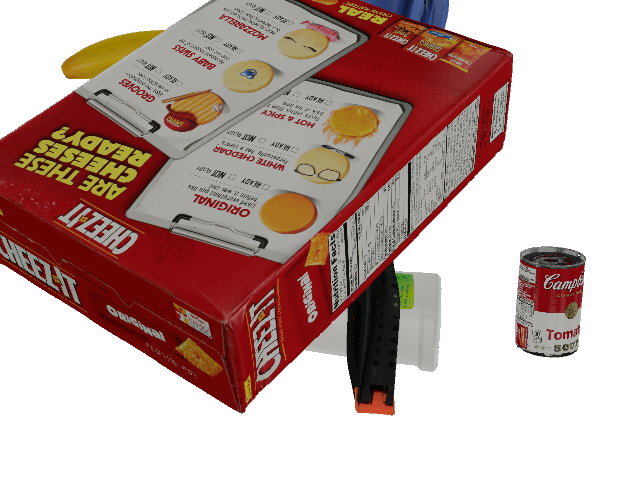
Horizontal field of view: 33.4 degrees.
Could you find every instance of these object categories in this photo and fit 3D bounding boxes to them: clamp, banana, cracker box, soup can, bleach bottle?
[{"bbox_3d":[0.039,0.027,0.796,0.036,0.210,0.165,4,-42,-7],"label":"clamp"},{"bbox_3d":[-0.140,-0.166,0.979,0.198,0.037,0.069,9,46,17],"label":"banana"},{"bbox_3d":[-0.032,-0.039,0.518,0.164,0.072,0.213,26,53,29],"label":"cracker box"},{"bbox_3d":[0.242,0.065,1.129,0.068,0.102,0.068,0,16,0],"label":"soup can"},{"bbox_3d":[-0.014,0.066,1.001,0.251,0.068,0.102,3,28,5],"label":"bleach bottle"}]

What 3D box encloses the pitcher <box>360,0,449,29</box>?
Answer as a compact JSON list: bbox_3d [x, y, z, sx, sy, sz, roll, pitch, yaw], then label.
[{"bbox_3d":[0.038,-0.177,1.085,0.145,0.243,0.149,11,18,-1],"label":"pitcher"}]
